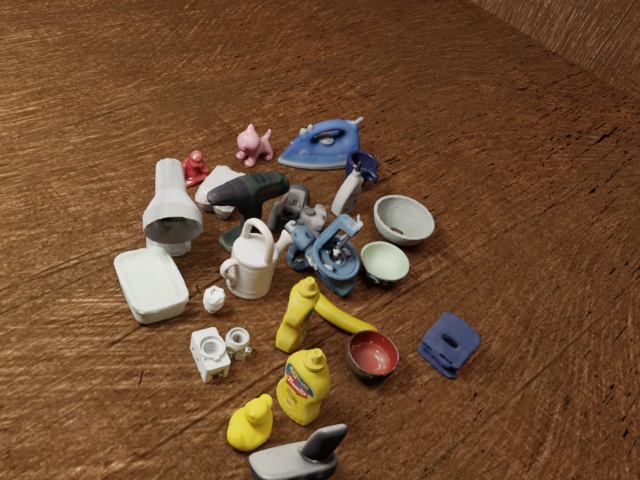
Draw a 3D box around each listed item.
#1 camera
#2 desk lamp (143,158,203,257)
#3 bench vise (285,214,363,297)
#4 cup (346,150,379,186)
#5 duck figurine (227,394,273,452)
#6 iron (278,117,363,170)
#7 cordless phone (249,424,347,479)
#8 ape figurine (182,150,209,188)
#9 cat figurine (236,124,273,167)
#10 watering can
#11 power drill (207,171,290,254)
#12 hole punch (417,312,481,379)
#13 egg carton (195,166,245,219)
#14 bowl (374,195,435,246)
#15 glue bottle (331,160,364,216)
[{"bbox_3d":[-0.049,-0.084,1.453,0.143,0.101,0.137,16,44,-4],"label":"camera"},{"bbox_3d":[-0.327,-0.056,1.244,0.118,0.213,0.203,-1,48,-20],"label":"desk lamp"},{"bbox_3d":[0.008,0.012,1.293,0.207,0.220,0.121,23,44,3],"label":"bench vise"},{"bbox_3d":[0.118,-0.183,1.614,0.092,0.095,0.117,-18,55,-33],"label":"cup"},{"bbox_3d":[-0.121,0.325,1.037,0.077,0.086,0.105,32,45,13],"label":"duck figurine"},{"bbox_3d":[0.009,-0.287,1.644,0.259,0.141,0.118,-11,52,-28],"label":"iron"},{"bbox_3d":[-0.035,0.357,0.965,0.148,0.185,0.094,-7,50,-25],"label":"cordless phone"},{"bbox_3d":[-0.321,-0.189,1.465,0.078,0.092,0.076,10,45,-10],"label":"ape figurine"},{"bbox_3d":[-0.181,-0.267,1.573,0.067,0.118,0.128,42,48,21],"label":"cat figurine"},{"bbox_3d":[-0.136,0.028,1.244,0.100,0.194,0.173,30,45,11],"label":"watering can"},{"bbox_3d":[-0.172,-0.067,1.314,0.075,0.208,0.230,41,48,21],"label":"power drill"},{"bbox_3d":[0.287,0.233,1.271,0.108,0.091,0.101,38,47,18],"label":"hole punch"},{"bbox_3d":[-0.243,-0.124,1.445,0.107,0.069,0.150,23,44,3],"label":"egg carton"},{"bbox_3d":[0.215,-0.039,1.522,0.167,0.075,0.167,10,45,-10],"label":"bowl"},{"bbox_3d":[0.083,-0.140,1.503,0.078,0.173,0.037,-29,61,-38],"label":"glue bottle"}]
